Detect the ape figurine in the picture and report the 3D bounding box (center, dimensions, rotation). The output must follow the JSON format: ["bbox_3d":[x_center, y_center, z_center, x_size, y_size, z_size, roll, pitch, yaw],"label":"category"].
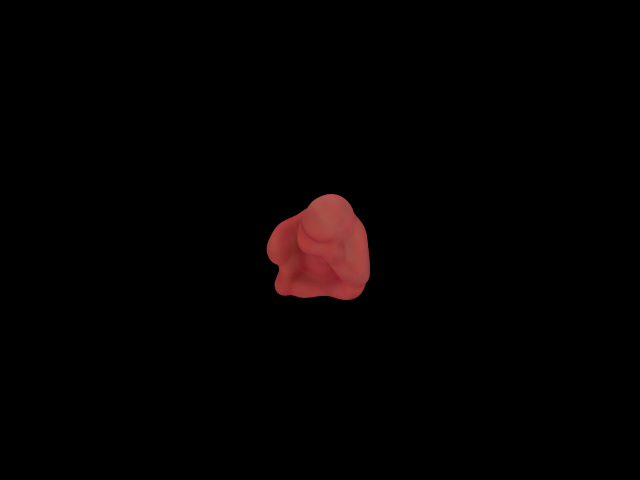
[{"bbox_3d":[0.004,0.001,0.400,0.076,0.092,0.077,-39,65,-22],"label":"ape figurine"}]
